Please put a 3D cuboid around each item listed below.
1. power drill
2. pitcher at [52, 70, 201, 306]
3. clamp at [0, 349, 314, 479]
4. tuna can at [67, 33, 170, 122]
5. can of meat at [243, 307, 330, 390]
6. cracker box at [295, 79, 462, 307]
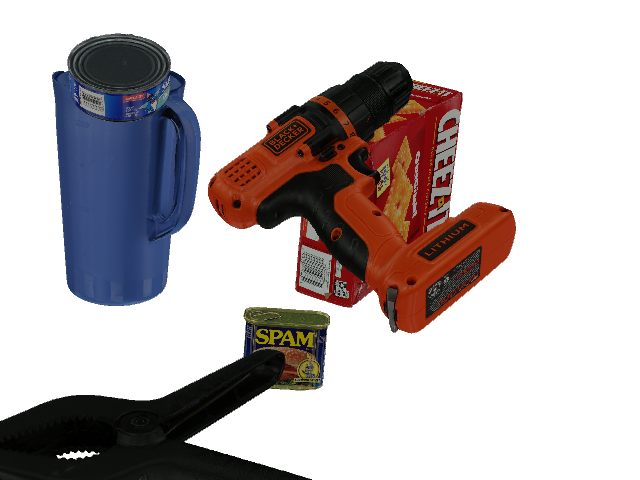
[{"bbox_3d":[0.042,-0.036,0.744,0.184,0.057,0.188,-39,57,-19],"label":"power drill"},{"bbox_3d":[-0.203,-0.056,1.113,0.145,0.243,0.149,0,23,-10],"label":"pitcher"},{"bbox_3d":[-0.096,0.110,0.595,0.210,0.036,0.164,-1,23,-9],"label":"clamp"},{"bbox_3d":[-0.170,-0.138,0.905,0.086,0.034,0.086,4,43,-4],"label":"tuna can"},{"bbox_3d":[-0.042,0.129,1.264,0.102,0.084,0.057,4,13,-2],"label":"can of meat"},{"bbox_3d":[0.062,-0.051,1.048,0.072,0.164,0.213,18,29,26],"label":"cracker box"}]
